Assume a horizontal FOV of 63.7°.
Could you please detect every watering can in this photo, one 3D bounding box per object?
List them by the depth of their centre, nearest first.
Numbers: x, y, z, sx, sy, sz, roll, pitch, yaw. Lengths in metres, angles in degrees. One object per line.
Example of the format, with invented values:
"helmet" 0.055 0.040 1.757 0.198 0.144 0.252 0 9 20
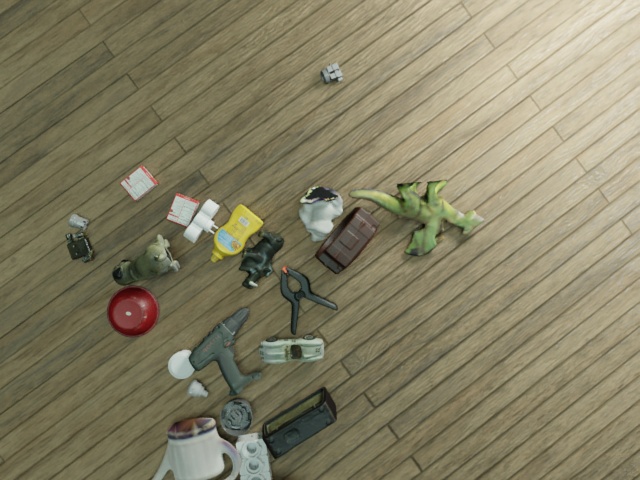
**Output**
"watering can" -0.411 0.657 1.547 0.347 0.104 0.224 -11 89 6

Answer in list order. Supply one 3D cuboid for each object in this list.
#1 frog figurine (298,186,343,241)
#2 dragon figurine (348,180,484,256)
"frog figurine" 0.005 -0.080 1.596 0.138 0.125 0.156 -16 127 -10
"dragon figurine" 0.301 -0.065 1.598 0.410 0.123 0.241 -7 98 -1
